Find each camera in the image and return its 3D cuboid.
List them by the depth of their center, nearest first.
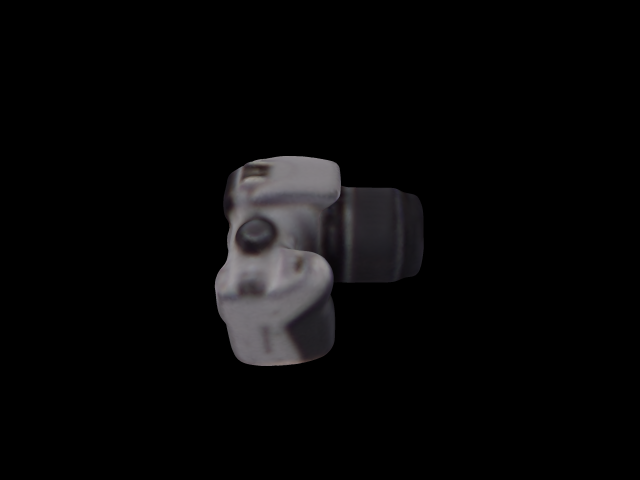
[{"bbox_3d":[0.004,0.001,0.400,0.137,0.101,0.143,0,46,0],"label":"camera"}]
